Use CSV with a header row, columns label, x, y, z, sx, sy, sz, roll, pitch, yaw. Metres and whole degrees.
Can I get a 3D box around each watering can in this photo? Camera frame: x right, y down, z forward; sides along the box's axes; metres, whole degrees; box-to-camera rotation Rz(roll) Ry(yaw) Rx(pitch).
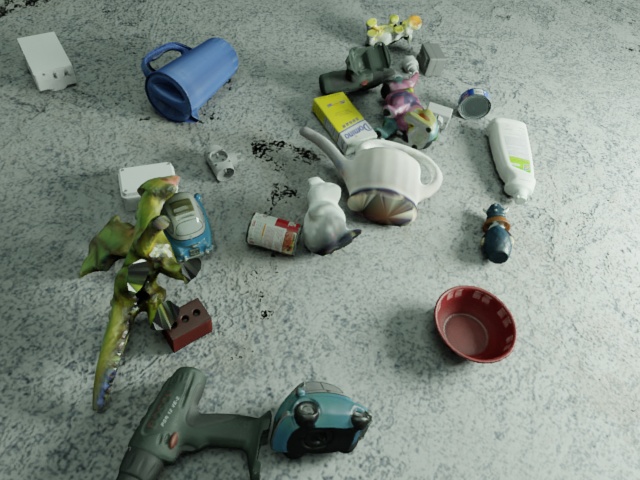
label,x,y,z,sx,sy,sz,roll,pitch,yaw
watering can,0.107,-0.149,1.167,0.347,0.230,0.101,12,-37,-1

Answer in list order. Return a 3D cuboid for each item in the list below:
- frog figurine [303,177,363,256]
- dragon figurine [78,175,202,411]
label,x,y,z,sx,sy,sz,roll,pitch,yaw
frog figurine,0.003,-0.053,1.053,0.122,0.160,0.137,-32,-9,2
dragon figurine,-0.349,0.059,0.917,0.244,0.414,0.120,15,-17,42
